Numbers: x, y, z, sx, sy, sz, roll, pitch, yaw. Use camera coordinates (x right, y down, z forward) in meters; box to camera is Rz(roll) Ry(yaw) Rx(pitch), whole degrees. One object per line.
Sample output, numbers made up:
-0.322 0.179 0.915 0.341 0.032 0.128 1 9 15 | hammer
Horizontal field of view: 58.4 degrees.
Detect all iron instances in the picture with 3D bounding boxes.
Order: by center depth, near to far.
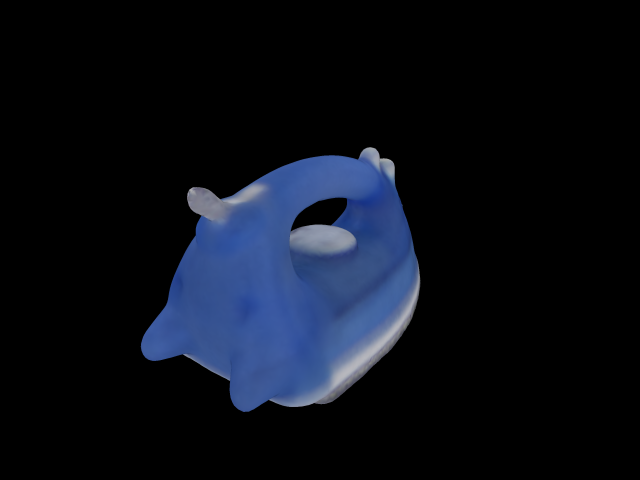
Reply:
0.004 0.001 0.400 0.118 0.141 0.259 17 29 33 | iron
